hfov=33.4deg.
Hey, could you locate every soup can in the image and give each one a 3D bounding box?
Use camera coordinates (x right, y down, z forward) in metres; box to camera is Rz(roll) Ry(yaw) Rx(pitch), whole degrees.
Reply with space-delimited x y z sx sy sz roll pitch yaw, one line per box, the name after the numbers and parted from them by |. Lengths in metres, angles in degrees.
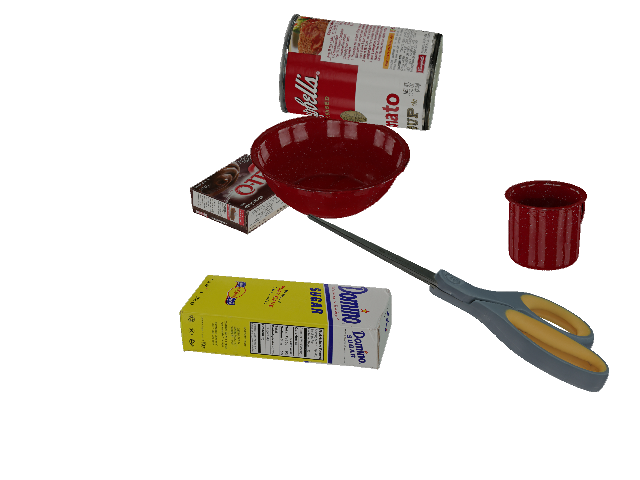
0.029 -0.114 0.729 0.102 0.068 0.068 9 1 8 | soup can

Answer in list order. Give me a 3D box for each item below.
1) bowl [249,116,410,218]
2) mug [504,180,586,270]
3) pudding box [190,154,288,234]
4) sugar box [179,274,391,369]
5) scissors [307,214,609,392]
0.009 -0.069 1.090 0.162 0.055 0.162 0 33 0 | bowl
0.270 -0.020 1.254 0.117 0.081 0.093 -23 30 -38 | mug
-0.089 -0.058 1.303 0.090 0.039 0.113 21 40 29 | pudding box
-0.028 0.070 0.951 0.176 0.048 0.093 1 20 10 | sugar box
0.092 0.029 0.668 0.202 0.016 0.096 33 22 18 | scissors
